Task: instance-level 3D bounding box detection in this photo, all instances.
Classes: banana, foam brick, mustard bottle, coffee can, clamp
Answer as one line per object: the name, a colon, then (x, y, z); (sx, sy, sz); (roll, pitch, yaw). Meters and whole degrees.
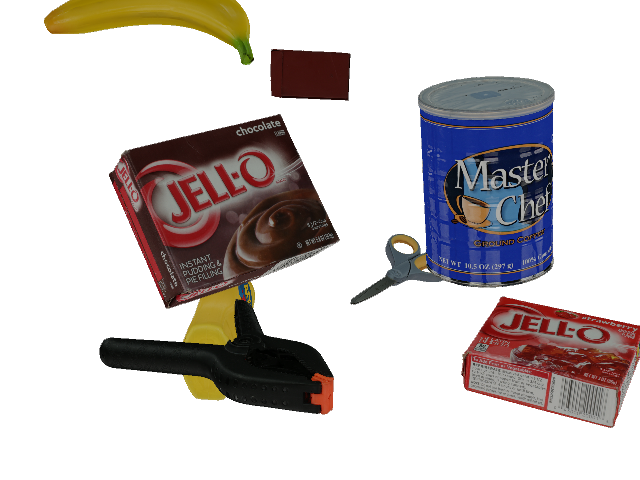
banana: (-0.142, -0.197, 0.928); (0.198, 0.037, 0.069); (10, 47, 16)
foam brick: (-0.012, -0.180, 1.159); (0.078, 0.051, 0.053); (0, 11, -15)
mustard bottle: (-0.108, 0.085, 1.176); (0.058, 0.096, 0.191); (2, 27, 4)
coffee can: (0.131, -0.048, 0.834); (0.103, 0.140, 0.103); (-4, 22, 2)
clamp: (-0.061, 0.097, 0.911); (0.210, 0.036, 0.164); (13, 22, 36)

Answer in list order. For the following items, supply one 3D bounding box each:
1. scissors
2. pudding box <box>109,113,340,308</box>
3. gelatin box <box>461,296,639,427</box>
scissors: (0.080, 0.031, 1.269); (0.201, 0.016, 0.096); (-10, 41, -42)
pudding box: (-0.057, -0.019, 0.635); (0.113, 0.090, 0.039); (-18, -11, -36)
gelatin box: (0.135, 0.067, 0.620); (0.089, 0.030, 0.073); (12, 28, 23)
